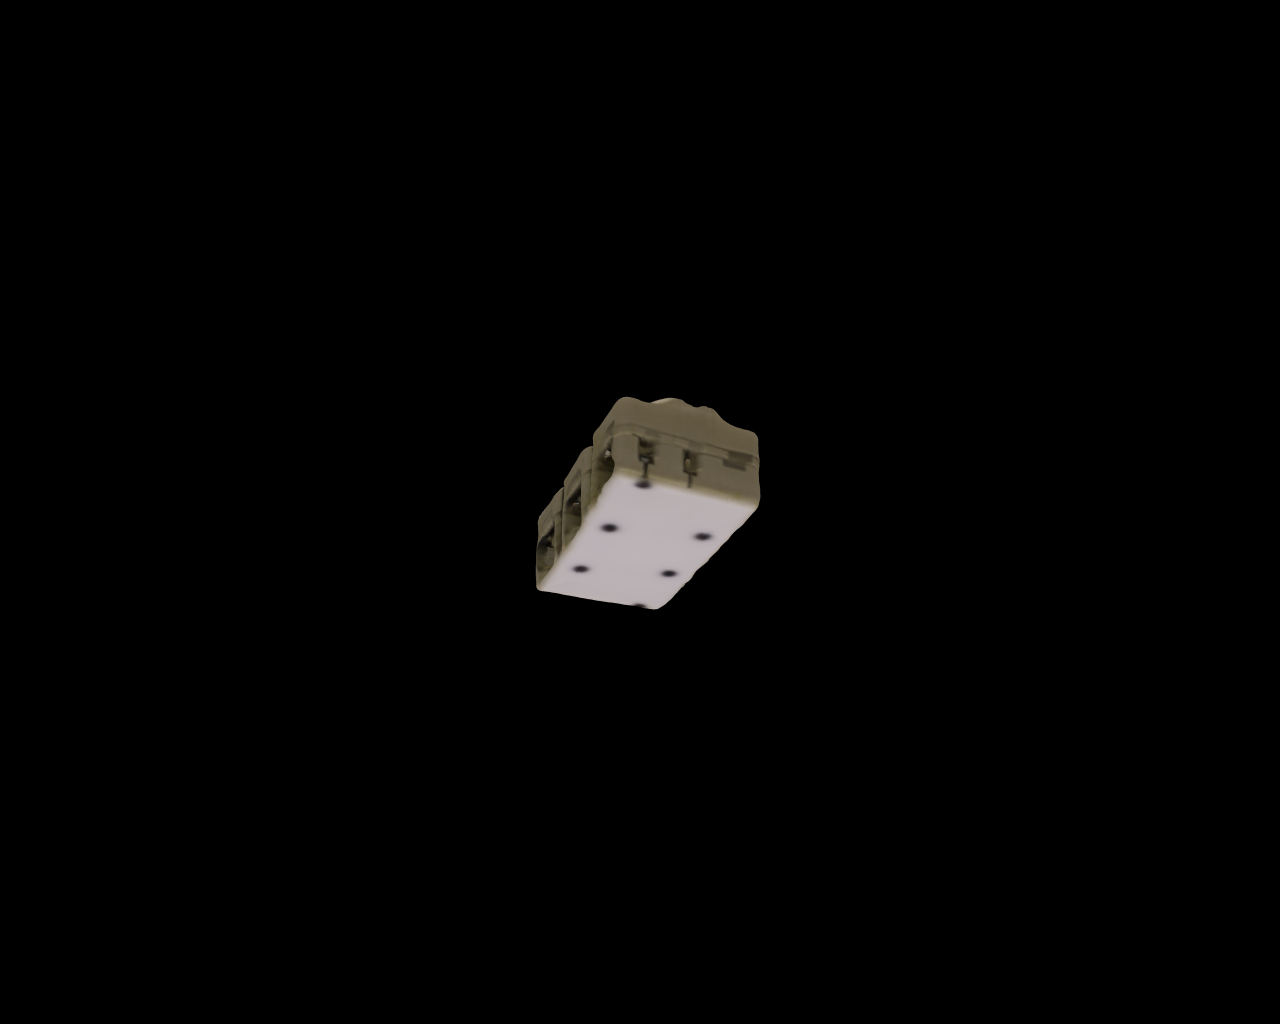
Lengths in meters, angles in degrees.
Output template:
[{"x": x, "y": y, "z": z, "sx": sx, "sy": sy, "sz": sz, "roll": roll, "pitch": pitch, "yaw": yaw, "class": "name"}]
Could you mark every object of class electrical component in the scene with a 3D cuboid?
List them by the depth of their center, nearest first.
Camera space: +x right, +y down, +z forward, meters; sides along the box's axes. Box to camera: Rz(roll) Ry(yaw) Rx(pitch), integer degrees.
[{"x": 0.001, "y": -0.003, "z": 0.650, "sx": 0.089, "sy": 0.062, "sz": 0.150, "roll": 12, "pitch": -33, "yaw": -19, "class": "electrical component"}]
